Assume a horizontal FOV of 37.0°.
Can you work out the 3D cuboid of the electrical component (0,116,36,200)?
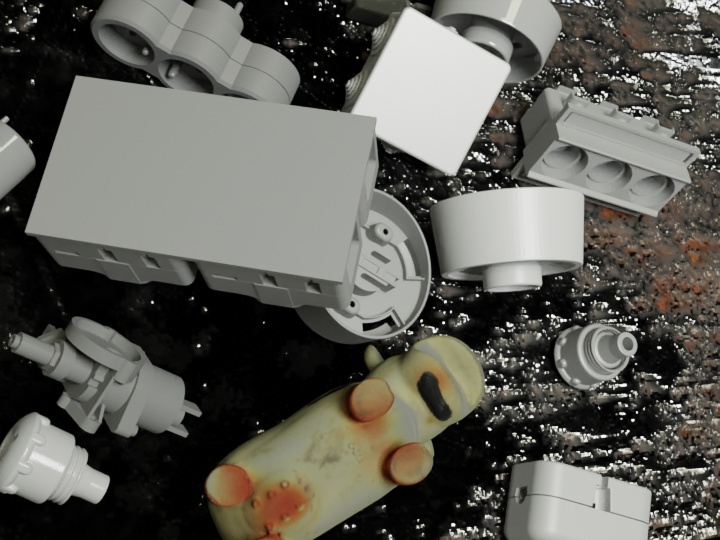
[{"bbox_3d":[-0.229,-0.055,0.636,0.040,0.040,0.078,44,62,-8],"label":"electrical component"}]

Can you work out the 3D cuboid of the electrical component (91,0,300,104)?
[{"bbox_3d":[-0.102,-0.156,0.720,0.138,0.052,0.073,29,65,-16],"label":"electrical component"}]

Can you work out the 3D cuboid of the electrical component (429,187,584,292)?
[{"bbox_3d":[0.104,-0.017,0.751,0.108,0.108,0.060,0,81,-26],"label":"electrical component"}]

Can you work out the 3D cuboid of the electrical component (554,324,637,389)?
[{"bbox_3d":[0.176,0.060,0.786,0.048,0.062,0.048,8,72,-24],"label":"electrical component"}]

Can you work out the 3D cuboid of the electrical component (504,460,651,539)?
[{"bbox_3d":[0.151,0.174,0.746,0.095,0.054,0.059,19,68,-20],"label":"electrical component"}]

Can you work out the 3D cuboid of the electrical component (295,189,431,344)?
[{"bbox_3d":[0.000,0.000,0.717,0.099,0.064,0.099,7,72,-24],"label":"electrical component"}]

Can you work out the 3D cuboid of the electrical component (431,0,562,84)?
[{"bbox_3d":[0.100,-0.186,0.803,0.099,0.099,0.064,26,72,-17],"label":"electrical component"}]

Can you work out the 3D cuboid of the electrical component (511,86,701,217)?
[{"bbox_3d":[0.188,-0.093,0.834,0.121,0.078,0.063,14,48,-22],"label":"electrical component"}]

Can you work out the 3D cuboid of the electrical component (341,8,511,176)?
[{"bbox_3d":[0.044,-0.127,0.766,0.100,0.048,0.099,26,96,-17],"label":"electrical component"}]

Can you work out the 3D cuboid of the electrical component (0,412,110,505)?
[{"bbox_3d":[-0.174,0.113,0.613,0.062,0.048,0.048,31,64,-22],"label":"electrical component"}]

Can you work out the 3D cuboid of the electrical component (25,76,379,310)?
[{"bbox_3d":[-0.089,-0.045,0.651,0.186,0.060,0.105,9,69,7],"label":"electrical component"}]
